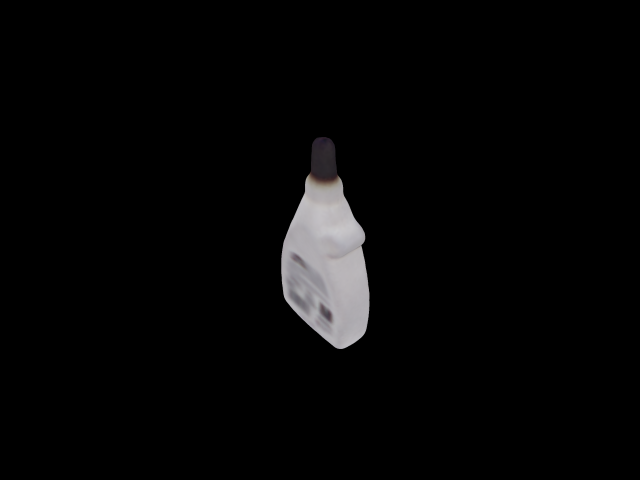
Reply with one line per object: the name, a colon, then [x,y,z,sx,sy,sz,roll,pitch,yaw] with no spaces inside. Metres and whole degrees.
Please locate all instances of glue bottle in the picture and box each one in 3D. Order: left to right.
glue bottle: [0.004,0.001,0.400,0.037,0.173,0.078,-32,54,-26]
